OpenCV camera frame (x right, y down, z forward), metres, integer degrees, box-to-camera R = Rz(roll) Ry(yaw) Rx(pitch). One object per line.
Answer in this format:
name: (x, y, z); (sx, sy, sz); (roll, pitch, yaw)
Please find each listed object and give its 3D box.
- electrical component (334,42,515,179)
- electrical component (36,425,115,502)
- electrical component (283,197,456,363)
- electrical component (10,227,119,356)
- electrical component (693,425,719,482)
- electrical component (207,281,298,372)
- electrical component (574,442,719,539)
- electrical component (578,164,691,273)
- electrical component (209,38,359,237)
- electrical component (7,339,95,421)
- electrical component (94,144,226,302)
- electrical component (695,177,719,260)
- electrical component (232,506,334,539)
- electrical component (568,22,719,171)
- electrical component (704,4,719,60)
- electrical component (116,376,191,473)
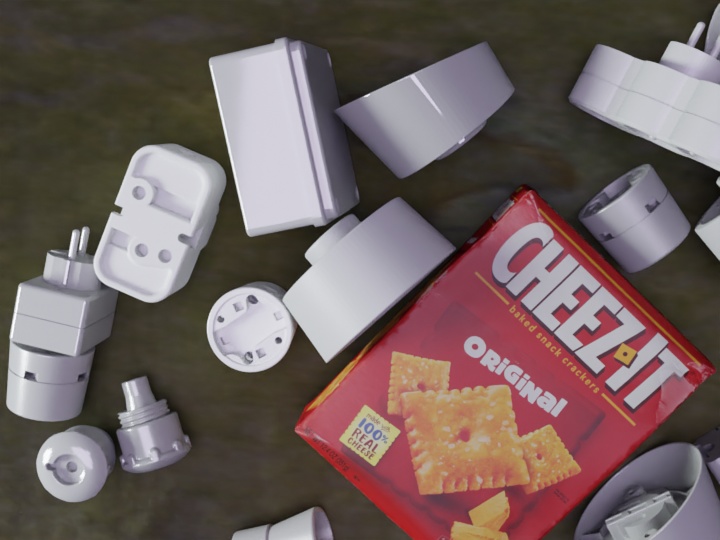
electrical component: (0.042, -0.103, 0.658); (0.099, 0.099, 0.064); (-37, 99, 9)
electrical component: (-0.186, 0.125, 0.727); (0.048, 0.062, 0.048); (1, 98, 6)
electrical component: (0.000, 0.000, 0.673); (0.108, 0.108, 0.060); (-42, 87, 9)
electrical component: (-0.190, 0.009, 0.710); (0.047, 0.065, 0.076); (13, 99, 3)
electrical component: (0.272, 0.116, 0.690); (0.089, 0.050, 0.055); (-34, 93, 9)
electrical component: (-0.069, 0.035, 0.711); (0.055, 0.047, 0.055); (1, 98, 5)
electrical component: (0.184, 0.162, 0.682); (0.099, 0.099, 0.064); (-28, 101, 8)
electrical component: (0.174, -0.031, 0.677); (0.055, 0.055, 0.047); (-38, 97, 9)
electrical component: (-0.044, -0.082, 0.662); (0.056, 0.108, 0.108); (-11, 97, 9)
electrical component: (-0.210, 0.071, 0.727); (0.055, 0.055, 0.047); (12, 102, 3)
electrical component: (-0.128, -0.032, 0.701); (0.054, 0.059, 0.095); (23, 99, 1)
electrical component: (0.250, -0.046, 0.644); (0.060, 0.108, 0.108); (45, 99, 4)
electrical component: (-0.055, 0.190, 0.735); (0.065, 0.044, 0.044); (-15, 96, 12)
electrical component: (0.190, -0.110, 0.631); (0.052, 0.138, 0.073); (19, 102, -38)
electrical component: (0.245, -0.135, 0.655); (0.057, 0.058, 0.078); (7, 99, 1)
electrical component: (-0.145, 0.104, 0.730); (0.048, 0.048, 0.062); (-17, 90, 7)
